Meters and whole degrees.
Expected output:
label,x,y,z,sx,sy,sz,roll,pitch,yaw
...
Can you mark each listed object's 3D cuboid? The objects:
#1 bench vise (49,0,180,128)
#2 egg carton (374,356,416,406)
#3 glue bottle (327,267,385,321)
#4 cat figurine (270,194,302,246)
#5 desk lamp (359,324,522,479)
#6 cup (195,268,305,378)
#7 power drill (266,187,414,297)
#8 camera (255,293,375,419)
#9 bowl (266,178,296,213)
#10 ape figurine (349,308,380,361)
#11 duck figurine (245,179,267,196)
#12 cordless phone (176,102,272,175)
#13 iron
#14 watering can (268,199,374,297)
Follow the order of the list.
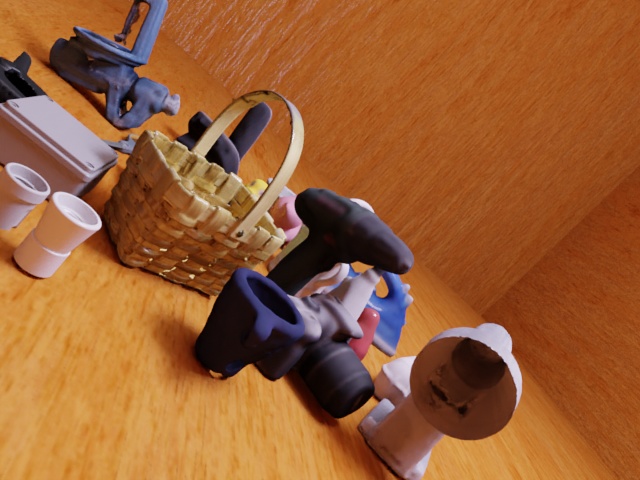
label,x,y,z,sx,sy,sz,roll,pitch,yaw
bench vise,-0.304,-0.309,0.952,0.208,0.219,0.121,38,11,-28
egg carton,0.146,0.239,0.902,0.107,0.069,0.151,48,11,22
glue bottle,0.037,0.086,0.799,0.037,0.173,0.078,38,11,-30
cat figurine,-0.057,-0.037,1.099,0.067,0.117,0.128,50,12,33
desk lamp,0.152,0.191,0.708,0.118,0.213,0.204,46,10,13
cup,-0.076,0.093,0.554,0.092,0.095,0.117,42,10,-11
power drill,0.000,0.033,0.773,0.076,0.208,0.229,35,13,-42
camera,0.003,0.134,0.681,0.136,0.100,0.144,50,12,32
bowl,-0.071,-0.052,1.228,0.168,0.074,0.167,42,10,-9
ape figurine,0.056,0.142,0.881,0.078,0.092,0.076,38,11,-28
duck figurine,-0.128,-0.074,1.066,0.077,0.086,0.105,45,10,9
cordless phone,-0.187,-0.227,1.174,0.147,0.185,0.094,47,10,19
iron,0.094,0.089,1.106,0.258,0.141,0.119,44,10,2
watering can,0.008,0.003,0.969,0.172,0.194,0.101,49,11,28
